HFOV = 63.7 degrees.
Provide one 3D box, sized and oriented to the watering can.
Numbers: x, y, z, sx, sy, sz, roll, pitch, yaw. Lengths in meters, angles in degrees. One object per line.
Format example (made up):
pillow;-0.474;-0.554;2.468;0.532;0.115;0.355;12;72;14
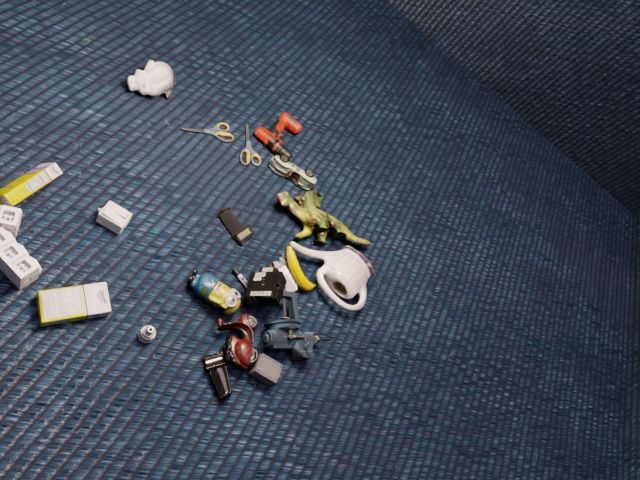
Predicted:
watering can;0.060;0.095;1.877;0.348;0.102;0.228;49;49;2

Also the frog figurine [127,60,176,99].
frog figurine;-0.614;-0.588;1.871;0.160;0.122;0.138;0;83;-44

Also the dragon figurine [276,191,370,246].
dragon figurine;0.006;-0.099;1.974;0.409;0.120;0.248;13;49;-35
